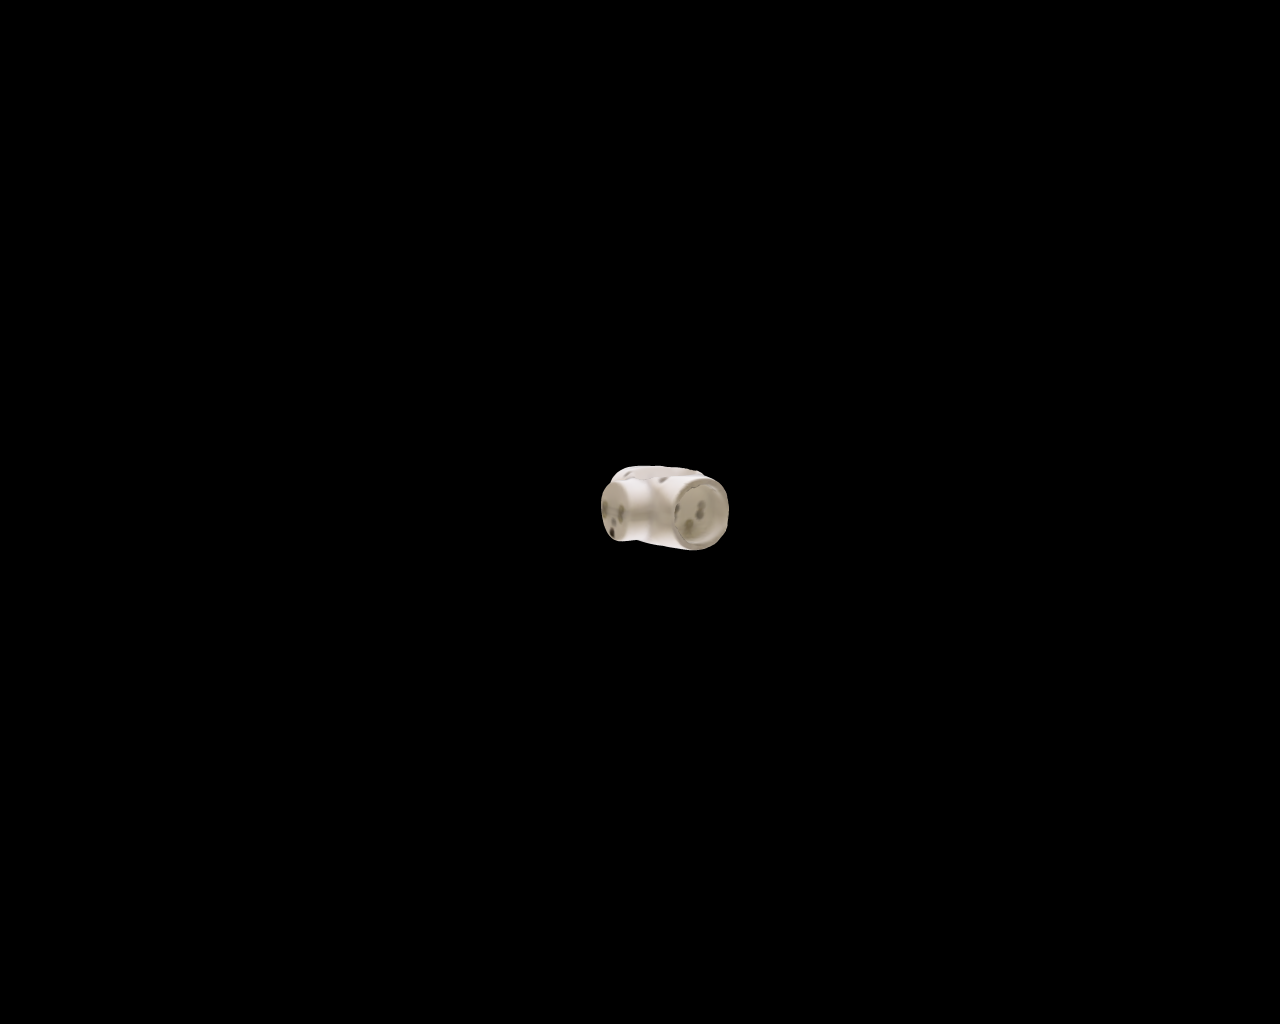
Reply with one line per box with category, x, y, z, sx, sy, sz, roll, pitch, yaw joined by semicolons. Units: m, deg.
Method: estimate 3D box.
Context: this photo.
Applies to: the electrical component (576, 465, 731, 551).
electrical component;0.001;-0.003;0.650;0.079;0.044;0.077;-6;11;-31
